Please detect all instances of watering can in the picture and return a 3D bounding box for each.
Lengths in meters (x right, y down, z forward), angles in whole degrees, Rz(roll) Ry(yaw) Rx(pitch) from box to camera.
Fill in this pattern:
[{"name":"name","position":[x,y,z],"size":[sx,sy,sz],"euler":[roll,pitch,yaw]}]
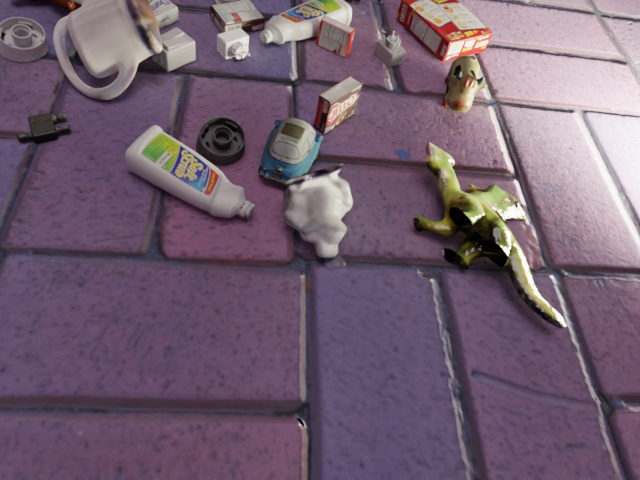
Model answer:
[{"name":"watering can","position":[-0.468,-0.468,1.094],"size":[0.224,0.103,0.350],"euler":[-23,81,0]}]

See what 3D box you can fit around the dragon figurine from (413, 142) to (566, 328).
[{"name":"dragon figurine","position":[0.342,-0.033,1.008],"size":[0.413,0.119,0.247],"euler":[45,50,10]}]

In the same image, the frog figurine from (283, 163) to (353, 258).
[{"name":"frog figurine","position":[0.003,-0.048,0.958],"size":[0.139,0.122,0.159],"euler":[-20,97,-33]}]
